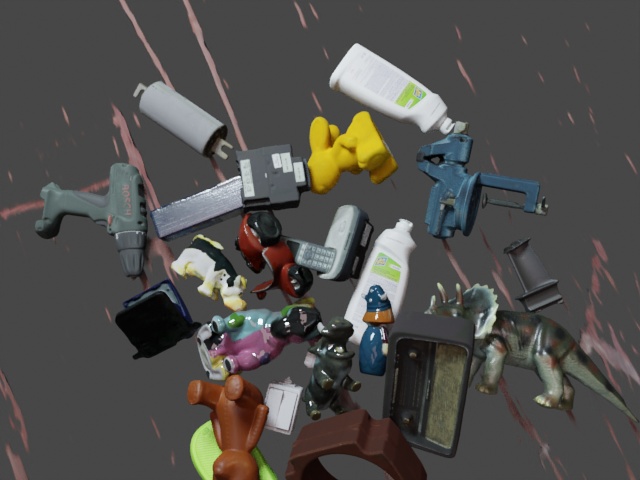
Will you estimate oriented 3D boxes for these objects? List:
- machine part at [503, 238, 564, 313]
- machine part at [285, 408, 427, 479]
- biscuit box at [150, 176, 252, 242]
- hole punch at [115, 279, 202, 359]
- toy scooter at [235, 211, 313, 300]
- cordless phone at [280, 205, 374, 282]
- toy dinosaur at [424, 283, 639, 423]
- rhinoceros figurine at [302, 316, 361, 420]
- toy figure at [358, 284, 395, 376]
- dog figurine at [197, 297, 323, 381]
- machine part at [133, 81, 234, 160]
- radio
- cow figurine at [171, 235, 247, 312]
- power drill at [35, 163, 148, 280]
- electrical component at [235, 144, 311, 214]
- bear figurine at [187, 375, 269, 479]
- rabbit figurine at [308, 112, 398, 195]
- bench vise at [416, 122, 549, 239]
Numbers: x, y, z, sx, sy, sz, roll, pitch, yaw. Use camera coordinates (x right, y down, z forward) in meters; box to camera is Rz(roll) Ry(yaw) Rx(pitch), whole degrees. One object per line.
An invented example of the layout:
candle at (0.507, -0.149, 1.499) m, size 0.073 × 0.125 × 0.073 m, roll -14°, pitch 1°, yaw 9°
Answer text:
machine part at (0.393, 0.066, 1.005) m, size 0.084 × 0.039 × 0.139 m, roll -22°, pitch 81°, yaw 8°
machine part at (0.062, 0.391, 0.901) m, size 0.201 × 0.087 × 0.201 m, roll -26°, pitch 107°, yaw 27°
biscuit box at (-0.226, -0.060, 1.055) m, size 0.203 × 0.059 × 0.063 m, roll -20°, pitch 81°, yaw 0°
hole punch at (-0.312, 0.147, 1.025) m, size 0.142 × 0.092 × 0.115 m, roll -29°, pitch 111°, yaw -3°
toy scooter at (-0.102, 0.044, 1.006) m, size 0.135 × 0.075 × 0.184 m, roll -40°, pitch 83°, yaw 40°
cordless phone at (-0.002, -0.004, 1.029) m, size 0.184 × 0.088 × 0.146 m, roll 15°, pitch 83°, yaw 25°
toy dinosaur at (0.363, 0.189, 0.954) m, size 0.405 × 0.131 × 0.192 m, roll 12°, pitch 83°, yaw 0°
rhinoceros figurine at (0.020, 0.224, 0.938) m, size 0.073 × 0.112 × 0.190 m, roll 4°, pitch 116°, yaw -20°
toy figure at (0.097, 0.155, 0.930) m, size 0.064 × 0.057 × 0.154 m, roll 4°, pitch 81°, yaw 22°
dog figurine at (-0.098, 0.176, 0.994) m, size 0.219 × 0.191 × 0.108 m, roll -11°, pitch 74°, yaw -33°
machine part at (-0.274, -0.242, 1.078) m, size 0.243 × 0.079 × 0.079 m, roll 36°, pitch 85°, yaw 9°
radio at (0.174, 0.233, 0.880) m, size 0.131 × 0.073 × 0.229 m, roll 10°, pitch 114°, yaw 18°
cow figurine at (-0.194, 0.067, 1.032) m, size 0.167 × 0.068 × 0.098 m, roll 34°, pitch 79°, yaw 7°
power drill at (-0.443, -0.037, 1.057) m, size 0.207 × 0.086 × 0.232 m, roll 0°, pitch 80°, yaw 8°
electrical component at (-0.086, -0.114, 1.004) m, size 0.134 × 0.058 × 0.115 m, roll -6°, pitch 82°, yaw -7°
bear figurine at (-0.156, 0.343, 0.910) m, size 0.120 × 0.131 × 0.196 m, roll -11°, pitch 58°, yaw 26°
rabbit figurine at (0.039, -0.162, 1.030) m, size 0.173 × 0.122 × 0.162 m, roll -34°, pitch 77°, yaw 17°
bench vise at (0.296, -0.100, 0.986) m, size 0.241 × 0.128 × 0.223 m, roll 14°, pitch 90°, yaw 23°
